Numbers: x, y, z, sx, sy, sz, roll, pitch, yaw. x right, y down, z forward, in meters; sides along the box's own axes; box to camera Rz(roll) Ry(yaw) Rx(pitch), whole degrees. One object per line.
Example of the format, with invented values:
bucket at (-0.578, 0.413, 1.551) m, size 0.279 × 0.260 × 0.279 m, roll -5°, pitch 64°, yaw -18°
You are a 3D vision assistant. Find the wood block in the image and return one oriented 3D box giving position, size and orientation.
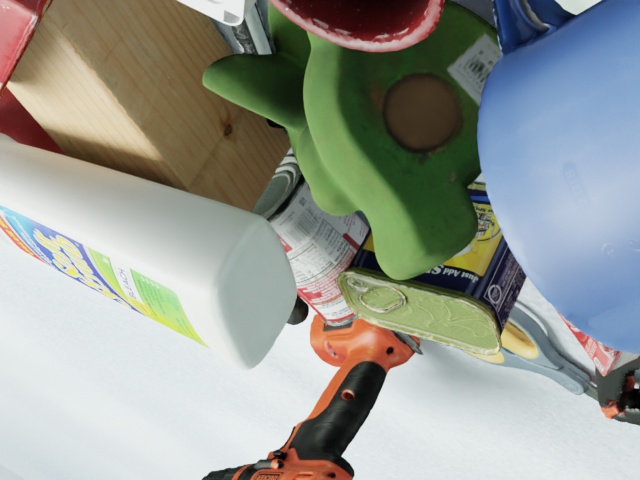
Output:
wood block at (-0.114, -0.098, 0.629) m, size 0.090 × 0.090 × 0.206 m, roll 7°, pitch 146°, yaw 38°

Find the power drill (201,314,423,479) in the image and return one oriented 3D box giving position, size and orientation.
power drill at (-0.009, 0.144, 0.840) m, size 0.057 × 0.187 × 0.185 m, roll 41°, pitch 150°, yaw -25°

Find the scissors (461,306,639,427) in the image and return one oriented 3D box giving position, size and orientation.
scissors at (0.166, 0.099, 0.776) m, size 0.201 × 0.016 × 0.096 m, roll 39°, pitch 154°, yaw -18°

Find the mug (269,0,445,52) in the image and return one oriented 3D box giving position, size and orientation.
mug at (0.019, -0.144, 0.421) m, size 0.093 × 0.081 × 0.117 m, roll 12°, pitch 149°, yaw 32°

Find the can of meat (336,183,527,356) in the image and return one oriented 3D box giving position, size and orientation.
can of meat at (0.074, 0.011, 0.637) m, size 0.102 × 0.084 × 0.057 m, roll 13°, pitch 150°, yaw 29°

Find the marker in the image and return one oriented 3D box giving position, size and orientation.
marker at (-0.035, -0.107, 0.613) m, size 0.020 × 0.020 × 0.121 m, roll 16°, pitch 151°, yaw 25°

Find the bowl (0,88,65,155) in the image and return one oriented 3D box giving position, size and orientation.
bowl at (-0.194, -0.062, 0.759) m, size 0.162 × 0.055 × 0.162 m, roll 9°, pitch 161°, yaw 3°

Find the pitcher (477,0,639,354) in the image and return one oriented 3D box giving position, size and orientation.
pitcher at (0.171, -0.067, 0.336) m, size 0.149 × 0.145 × 0.243 m, roll 23°, pitch 146°, yaw -29°

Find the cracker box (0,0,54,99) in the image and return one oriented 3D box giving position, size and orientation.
cracker box at (-0.209, -0.121, 0.480) m, size 0.164 × 0.072 × 0.214 m, roll 27°, pitch 155°, yaw -18°

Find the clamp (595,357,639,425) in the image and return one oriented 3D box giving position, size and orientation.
clamp at (0.219, 0.067, 0.642) m, size 0.164 × 0.036 × 0.210 m, roll 42°, pitch 156°, yaw -3°

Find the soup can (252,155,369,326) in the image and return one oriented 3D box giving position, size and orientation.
soup can at (-0.005, 0.001, 0.717) m, size 0.069 × 0.068 × 0.102 m, roll -6°, pitch 136°, yaw 50°

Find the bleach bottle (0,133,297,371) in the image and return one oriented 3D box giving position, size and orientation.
bleach bottle at (-0.141, -0.007, 0.644) m, size 0.251 × 0.068 × 0.102 m, roll 19°, pitch 152°, yaw 24°

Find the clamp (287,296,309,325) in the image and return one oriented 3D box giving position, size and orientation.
clamp at (-0.086, 0.020, 0.864) m, size 0.171 × 0.039 × 0.120 m, roll 42°, pitch 151°, yaw -23°

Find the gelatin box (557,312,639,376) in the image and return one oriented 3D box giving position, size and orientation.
gelatin box at (0.158, 0.026, 0.600) m, size 0.073 × 0.030 × 0.089 m, roll 58°, pitch 164°, yaw 26°
